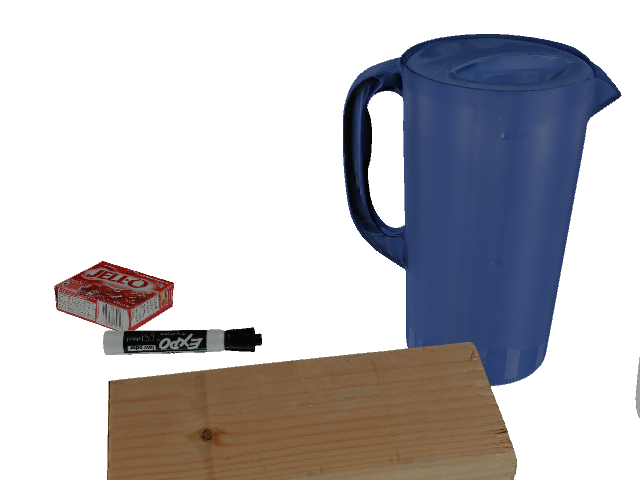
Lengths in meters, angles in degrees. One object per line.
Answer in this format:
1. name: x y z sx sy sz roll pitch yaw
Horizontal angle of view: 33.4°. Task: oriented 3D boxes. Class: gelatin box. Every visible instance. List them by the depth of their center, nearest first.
1. gelatin box: -0.198 0.053 1.025 0.089 0.030 0.073 16 25 24

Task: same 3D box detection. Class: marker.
1. marker: -0.106 0.078 0.823 0.121 0.020 0.020 -1 0 0

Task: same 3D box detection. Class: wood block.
1. wood block: -0.008 0.126 0.588 0.206 0.090 0.091 -5 39 -6

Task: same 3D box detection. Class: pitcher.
1. pitcher: 0.110 -0.021 0.776 0.144 0.243 0.149 -19 32 -34

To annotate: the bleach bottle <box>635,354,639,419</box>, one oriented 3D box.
1. bleach bottle: 0.287 0.060 0.761 0.103 0.068 0.250 10 22 19
